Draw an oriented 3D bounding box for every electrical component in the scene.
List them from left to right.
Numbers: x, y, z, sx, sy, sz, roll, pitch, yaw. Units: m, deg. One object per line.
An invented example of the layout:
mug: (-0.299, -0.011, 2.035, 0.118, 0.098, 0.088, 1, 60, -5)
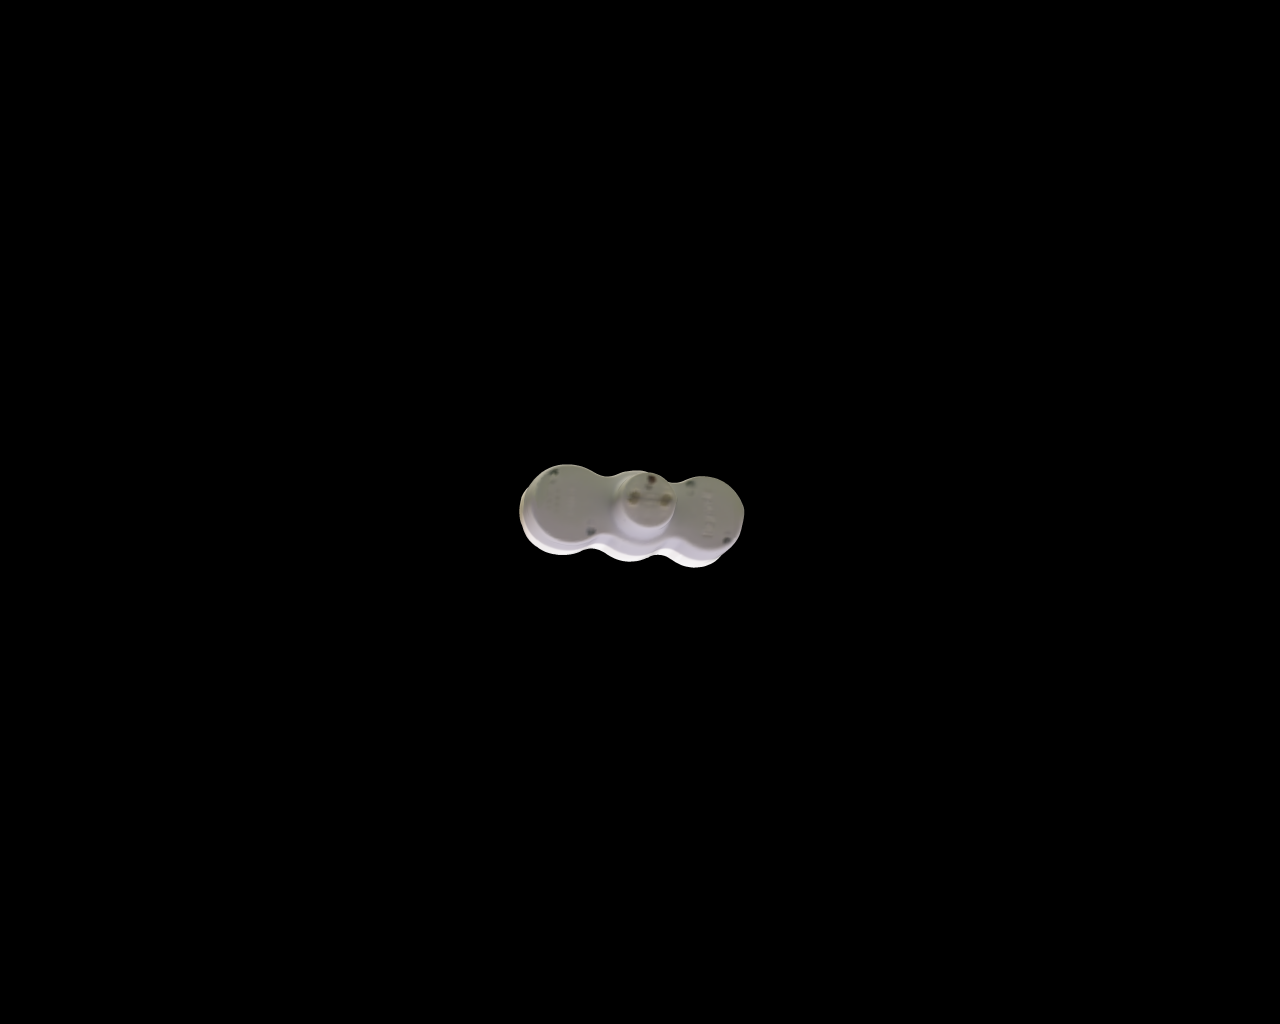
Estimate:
electrical component: (0.001, -0.003, 0.650, 0.138, 0.052, 0.073, 6, -19, -16)
